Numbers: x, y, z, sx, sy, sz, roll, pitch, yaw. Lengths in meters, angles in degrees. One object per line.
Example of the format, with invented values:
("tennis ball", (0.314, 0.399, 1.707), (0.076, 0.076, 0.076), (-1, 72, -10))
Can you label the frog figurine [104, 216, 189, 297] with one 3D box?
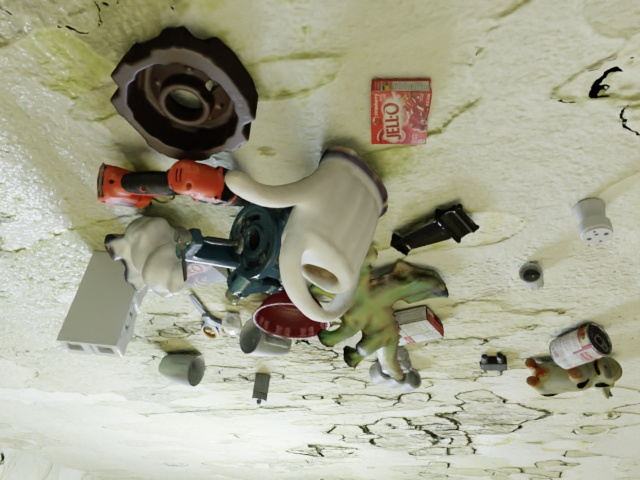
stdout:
("frog figurine", (-0.263, 0.028, 0.860), (0.159, 0.136, 0.124), (0, 14, 37))

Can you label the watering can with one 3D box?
("watering can", (0.002, -0.034, 0.678), (0.104, 0.229, 0.340), (8, -33, 27))

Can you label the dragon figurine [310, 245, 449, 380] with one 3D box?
("dragon figurine", (0.135, 0.139, 0.991), (0.240, 0.125, 0.404), (-29, -52, 26))
